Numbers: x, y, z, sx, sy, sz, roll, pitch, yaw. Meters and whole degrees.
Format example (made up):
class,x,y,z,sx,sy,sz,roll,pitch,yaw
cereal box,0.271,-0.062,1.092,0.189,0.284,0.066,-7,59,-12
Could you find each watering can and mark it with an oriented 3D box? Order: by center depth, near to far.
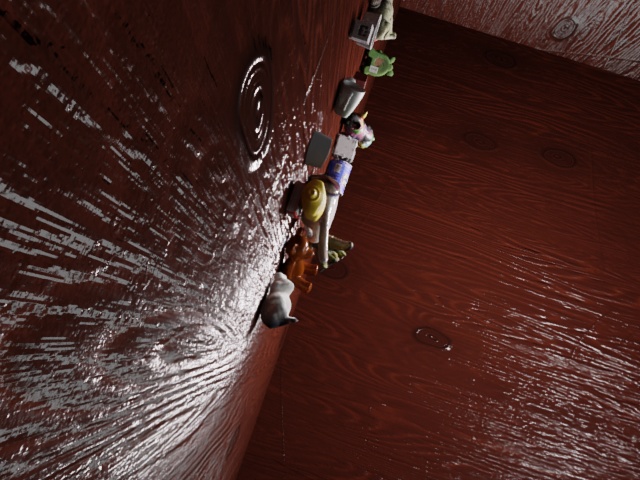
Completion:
class,x,y,z,sx,sy,sz,roll,pitch,yaw
watering can,0.005,-0.084,1.667,0.354,0.104,0.221,-116,-141,-62

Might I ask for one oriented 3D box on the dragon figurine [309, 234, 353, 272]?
class,x,y,z,sx,sy,sz,roll,pitch,yaw
dragon figurine,0.012,-0.014,2.088,0.123,0.244,0.403,-24,169,-27

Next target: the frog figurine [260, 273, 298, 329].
class,x,y,z,sx,sy,sz,roll,pitch,yaw
frog figurine,-0.131,0.180,1.546,0.136,0.122,0.161,40,32,-78
